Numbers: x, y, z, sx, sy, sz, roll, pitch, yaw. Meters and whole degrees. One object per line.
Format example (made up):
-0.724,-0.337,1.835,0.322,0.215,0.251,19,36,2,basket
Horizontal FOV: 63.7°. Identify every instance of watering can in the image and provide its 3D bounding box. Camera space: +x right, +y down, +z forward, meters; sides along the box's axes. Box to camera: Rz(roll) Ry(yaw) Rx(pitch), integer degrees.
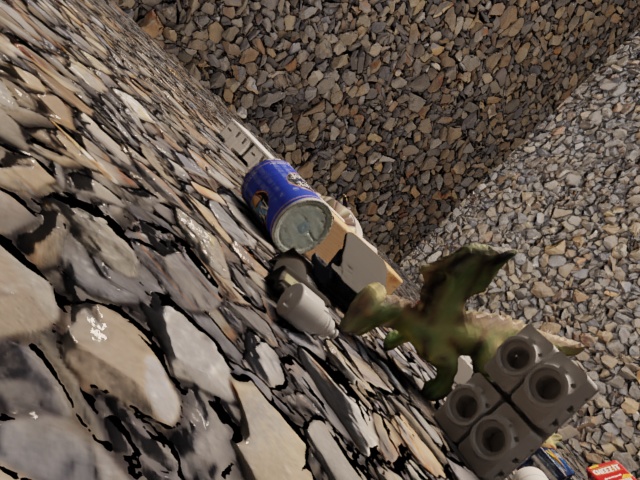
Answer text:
0.004,-0.067,1.339,0.350,0.104,0.223,38,3,12,watering can

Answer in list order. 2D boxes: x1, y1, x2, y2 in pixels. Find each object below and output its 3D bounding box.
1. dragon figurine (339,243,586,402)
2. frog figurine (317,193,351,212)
0.225,0.107,0.744,0.125,0.411,0.237,-106,-166,-49,dragon figurine
0.002,-0.082,1.527,0.159,0.124,0.136,8,-12,24,frog figurine
